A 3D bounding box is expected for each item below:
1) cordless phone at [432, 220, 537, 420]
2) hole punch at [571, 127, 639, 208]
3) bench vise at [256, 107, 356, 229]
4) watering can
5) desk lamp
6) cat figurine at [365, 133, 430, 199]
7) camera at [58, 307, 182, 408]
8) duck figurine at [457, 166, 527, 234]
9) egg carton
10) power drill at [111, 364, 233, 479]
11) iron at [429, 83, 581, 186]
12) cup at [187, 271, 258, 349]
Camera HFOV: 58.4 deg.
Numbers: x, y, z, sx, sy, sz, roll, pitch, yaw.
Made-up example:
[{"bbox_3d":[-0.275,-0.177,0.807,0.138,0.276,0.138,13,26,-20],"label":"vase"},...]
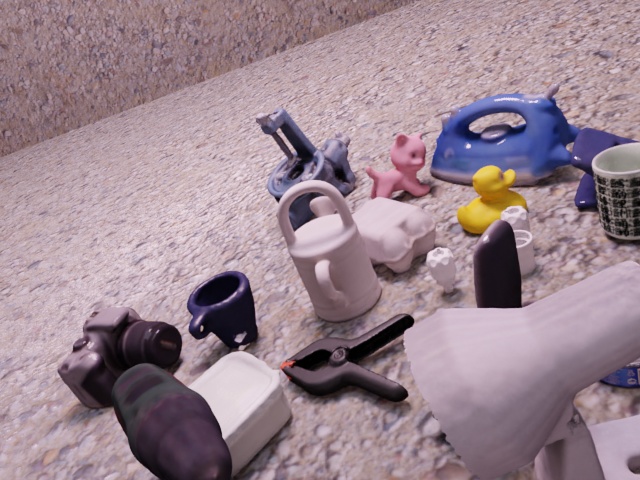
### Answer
[{"bbox_3d":[0.155,0.084,0.544,0.093,0.185,0.148,7,40,42],"label":"cordless phone"},{"bbox_3d":[0.404,-0.106,0.790,0.100,0.091,0.109,-1,35,34],"label":"hole punch"},{"bbox_3d":[-0.035,-0.158,1.056,0.121,0.220,0.208,-3,34,32],"label":"bench vise"},{"bbox_3d":[0.005,0.003,0.779,0.101,0.194,0.172,-27,29,-8],"label":"watering can"},{"bbox_3d":[0.185,0.122,0.428,0.203,0.214,0.118,-18,29,8],"label":"desk lamp"},{"bbox_3d":[0.137,-0.129,0.991,0.128,0.118,0.067,-26,29,-7],"label":"cat figurine"},{"bbox_3d":[-0.280,0.155,0.820,0.136,0.101,0.143,-5,33,29],"label":"camera"},{"bbox_3d":[0.246,-0.065,0.838,0.104,0.086,0.077,-24,29,-2],"label":"duck figurine"},{"bbox_3d":[0.098,-0.009,0.866,0.107,0.069,0.149,-36,31,-24],"label":"egg carton"},{"bbox_3d":[-0.102,0.202,0.502,0.076,0.209,0.228,-37,32,-24],"label":"power drill"},{"bbox_3d":[0.282,-0.175,0.941,0.257,0.142,0.119,1,36,36],"label":"iron"},{"bbox_3d":[-0.131,0.113,0.793,0.091,0.095,0.118,-5,33,29],"label":"cup"}]
